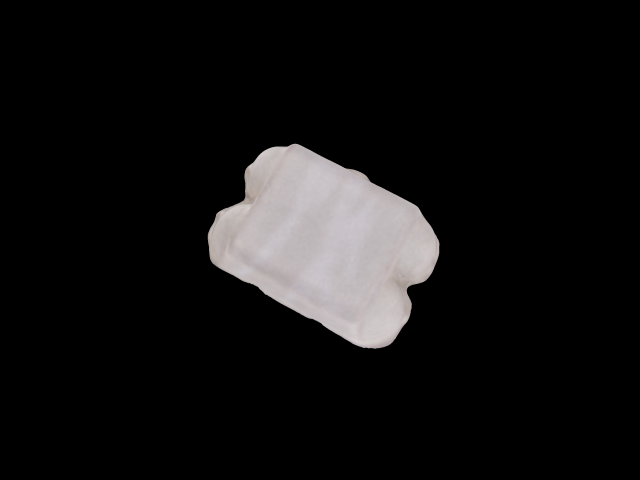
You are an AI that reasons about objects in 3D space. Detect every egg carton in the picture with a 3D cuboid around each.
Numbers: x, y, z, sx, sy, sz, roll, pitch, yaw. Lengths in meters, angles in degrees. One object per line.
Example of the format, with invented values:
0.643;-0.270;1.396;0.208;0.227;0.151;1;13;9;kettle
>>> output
0.004;0.001;0.400;0.150;0.069;0.107;28;76;7;egg carton
